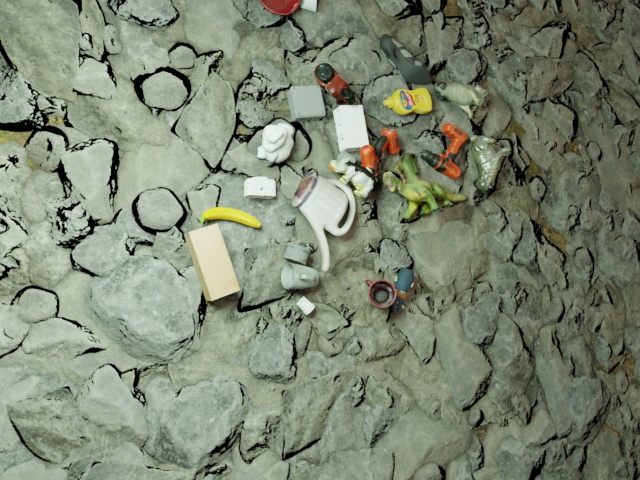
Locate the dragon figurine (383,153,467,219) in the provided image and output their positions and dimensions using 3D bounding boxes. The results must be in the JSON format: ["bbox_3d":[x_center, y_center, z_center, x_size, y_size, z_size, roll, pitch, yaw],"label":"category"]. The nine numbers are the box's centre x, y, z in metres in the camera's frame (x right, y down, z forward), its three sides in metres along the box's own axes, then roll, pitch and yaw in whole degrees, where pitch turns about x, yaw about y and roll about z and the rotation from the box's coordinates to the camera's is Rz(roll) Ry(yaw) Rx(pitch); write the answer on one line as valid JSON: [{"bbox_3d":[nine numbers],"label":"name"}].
[{"bbox_3d":[0.373,-0.211,1.871,0.414,0.120,0.244,-18,83,-42],"label":"dragon figurine"}]

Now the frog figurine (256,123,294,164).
[{"bbox_3d":[-0.131,-0.312,1.625,0.122,0.158,0.139,41,69,-16],"label":"frog figurine"}]

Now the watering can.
[{"bbox_3d":[0.005,-0.083,1.659,0.223,0.102,0.356,35,51,-16],"label":"watering can"}]
